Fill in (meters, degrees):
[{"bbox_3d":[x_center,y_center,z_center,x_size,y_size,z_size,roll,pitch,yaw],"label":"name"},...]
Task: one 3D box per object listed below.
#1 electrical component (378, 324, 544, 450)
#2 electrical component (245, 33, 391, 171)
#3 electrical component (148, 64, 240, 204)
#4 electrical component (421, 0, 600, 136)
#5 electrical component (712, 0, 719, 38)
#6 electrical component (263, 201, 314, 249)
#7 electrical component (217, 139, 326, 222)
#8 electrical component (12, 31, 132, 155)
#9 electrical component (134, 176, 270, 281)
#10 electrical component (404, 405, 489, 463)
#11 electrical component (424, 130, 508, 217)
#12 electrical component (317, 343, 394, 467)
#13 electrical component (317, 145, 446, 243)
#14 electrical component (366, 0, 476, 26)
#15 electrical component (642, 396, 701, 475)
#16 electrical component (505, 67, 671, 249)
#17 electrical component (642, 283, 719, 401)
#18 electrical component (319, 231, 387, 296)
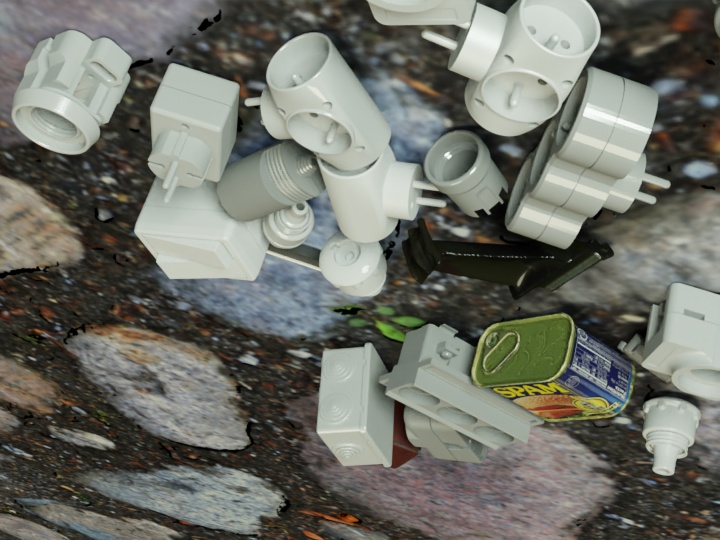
[{"bbox_3d":[0.090,0.099,0.924,0.121,0.063,0.079,29,151,-22],"label":"electrical component"},{"bbox_3d":[-0.033,-0.098,0.647,0.079,0.044,0.077,-1,148,32],"label":"electrical component"},{"bbox_3d":[-0.112,-0.079,0.692,0.047,0.076,0.065,17,153,0],"label":"electrical component"},{"bbox_3d":[0.071,-0.113,0.558,0.079,0.044,0.077,21,153,-7],"label":"electrical component"},{"bbox_3d":[0.180,-0.111,0.481,0.048,0.062,0.048,13,153,7],"label":"electrical component"},{"bbox_3d":[-0.049,-0.037,0.772,0.035,0.035,0.061,22,162,-10],"label":"electrical component"},{"bbox_3d":[-0.056,-0.063,0.727,0.043,0.043,0.081,35,148,-31],"label":"electrical component"},{"bbox_3d":[-0.189,-0.112,0.695,0.078,0.057,0.058,-7,144,39],"label":"electrical component"},{"bbox_3d":[-0.122,-0.030,0.807,0.096,0.061,0.061,5,151,22],"label":"electrical component"},{"bbox_3d":[0.081,0.141,1.017,0.059,0.053,0.095,1,149,28],"label":"electrical component"},{"bbox_3d":[0.067,-0.059,0.669,0.040,0.040,0.046,-2,153,33],"label":"electrical component"},{"bbox_3d":[-0.003,0.126,0.991,0.048,0.099,0.099,-6,147,15],"label":"electrical component"},{"bbox_3d":[0.017,-0.053,0.702,0.079,0.043,0.077,9,152,15],"label":"electrical component"},{"bbox_3d":[0.023,-0.157,0.491,0.050,0.055,0.089,5,150,23],"label":"electrical component"},{"bbox_3d":[0.259,0.141,0.905,0.048,0.062,0.048,13,153,7],"label":"electrical component"},{"bbox_3d":[0.140,-0.055,0.618,0.074,0.052,0.138,18,153,-3],"label":"electrical component"},{"bbox_3d":[0.251,0.055,0.757,0.089,0.055,0.050,17,153,1],"label":"electrical component"},{"bbox_3d":[0.000,0.000,0.813,0.048,0.048,0.062,5,157,22],"label":"electrical component"}]
